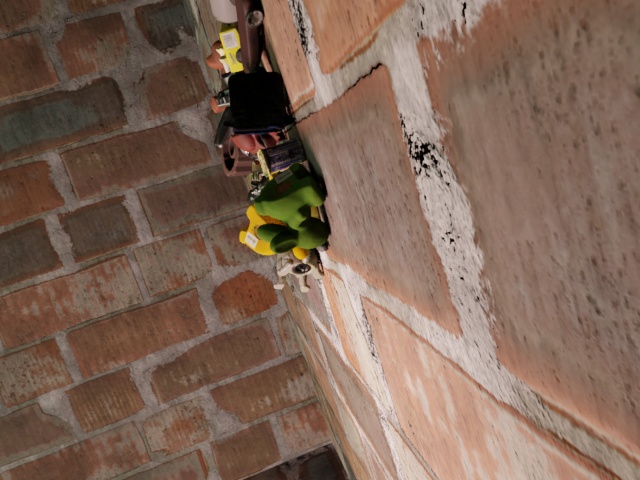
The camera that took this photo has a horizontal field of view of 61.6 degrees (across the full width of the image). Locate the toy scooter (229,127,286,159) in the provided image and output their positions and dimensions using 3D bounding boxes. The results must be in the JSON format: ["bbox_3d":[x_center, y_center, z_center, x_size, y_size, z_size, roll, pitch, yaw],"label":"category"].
[{"bbox_3d":[-0.131,-0.231,1.257,0.184,0.075,0.135,-5,121,50],"label":"toy scooter"}]

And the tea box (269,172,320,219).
[{"bbox_3d":[-0.061,-0.099,1.215,0.170,0.068,0.098,-122,15,-57],"label":"tea box"}]

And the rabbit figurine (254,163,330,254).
[{"bbox_3d":[-0.045,-0.038,1.074,0.121,0.159,0.170,42,167,52],"label":"rabbit figurine"}]

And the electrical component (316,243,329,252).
[{"bbox_3d":[-0.002,-0.004,1.212,0.094,0.021,0.063,-156,46,-77],"label":"electrical component"}]

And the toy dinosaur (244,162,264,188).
[{"bbox_3d":[-0.236,-0.285,1.741,0.472,0.105,0.198,-122,15,-50],"label":"toy dinosaur"}]

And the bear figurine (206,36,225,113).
[{"bbox_3d":[-0.289,-0.490,1.581,0.195,0.132,0.120,67,170,-15],"label":"bear figurine"}]

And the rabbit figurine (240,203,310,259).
[{"bbox_3d":[-0.085,-0.030,1.316,0.163,0.173,0.121,27,115,26],"label":"rabbit figurine"}]

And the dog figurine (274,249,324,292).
[{"bbox_3d":[-0.062,0.021,1.434,0.172,0.121,0.191,-46,39,43],"label":"dog figurine"}]

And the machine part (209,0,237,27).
[{"bbox_3d":[-0.194,-0.526,1.081,0.243,0.079,0.079,93,156,-68],"label":"machine part"}]

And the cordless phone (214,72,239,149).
[{"bbox_3d":[-0.218,-0.314,1.328,0.147,0.088,0.184,22,93,62],"label":"cordless phone"}]

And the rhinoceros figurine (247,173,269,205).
[{"bbox_3d":[-0.144,-0.141,1.469,0.190,0.112,0.073,-27,77,61],"label":"rhinoceros figurine"}]

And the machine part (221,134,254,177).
[{"bbox_3d":[-0.230,-0.260,1.497,0.179,0.056,0.179,175,90,-66],"label":"machine part"}]

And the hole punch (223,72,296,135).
[{"bbox_3d":[-0.128,-0.269,1.085,0.092,0.142,0.115,179,86,-79],"label":"hole punch"}]

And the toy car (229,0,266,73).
[{"bbox_3d":[-0.139,-0.408,1.084,0.089,0.053,0.202,53,160,28],"label":"toy car"}]

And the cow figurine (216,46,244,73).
[{"bbox_3d":[-0.221,-0.454,1.421,0.167,0.068,0.098,-115,5,-49],"label":"cow figurine"}]

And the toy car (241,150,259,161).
[{"bbox_3d":[-0.161,-0.262,1.365,0.109,0.103,0.161,-125,16,-56],"label":"toy car"}]
